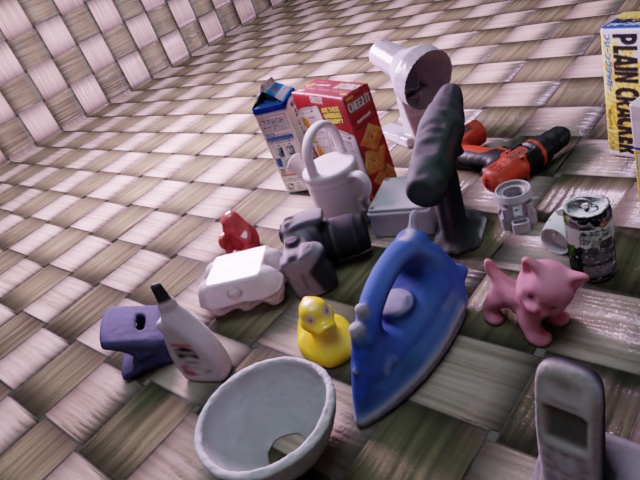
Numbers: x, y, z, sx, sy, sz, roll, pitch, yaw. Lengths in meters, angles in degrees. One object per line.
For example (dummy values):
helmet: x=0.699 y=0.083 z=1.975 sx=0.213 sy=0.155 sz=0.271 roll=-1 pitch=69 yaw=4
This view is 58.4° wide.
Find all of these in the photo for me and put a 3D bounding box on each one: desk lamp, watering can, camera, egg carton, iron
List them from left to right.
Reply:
egg carton: x=-0.124 y=0.068 z=0.933 sx=0.150 sy=0.069 sz=0.107 roll=-14 pitch=32 yaw=14
camera: x=0.008 y=0.003 z=0.919 sx=0.136 sy=0.101 sz=0.143 roll=-16 pitch=32 yaw=10
watering can: x=0.014 y=-0.116 z=1.009 sx=0.172 sy=0.194 sz=0.101 roll=-4 pitch=35 yaw=27
iron: x=0.089 y=0.085 z=0.703 sx=0.118 sy=0.142 sz=0.259 roll=3 pitch=39 yaw=35
desk lamp: x=0.180 y=-0.303 z=1.176 sx=0.118 sy=0.214 sz=0.202 roll=-31 pitch=32 yaw=-15

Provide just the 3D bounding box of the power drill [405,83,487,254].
power drill: x=0.190 y=-0.096 z=0.853 sx=0.075 sy=0.209 sz=0.230 roll=-3 pitch=36 yaw=28

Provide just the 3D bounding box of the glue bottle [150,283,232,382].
glue bottle: x=-0.187 y=0.125 z=0.783 sx=0.078 sy=0.173 sz=0.037 roll=-7 pitch=34 yaw=23

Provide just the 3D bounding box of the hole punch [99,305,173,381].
hole punch: x=-0.278 y=0.143 z=0.892 sx=0.101 sy=0.091 sz=0.108 roll=-23 pitch=31 yaw=-2

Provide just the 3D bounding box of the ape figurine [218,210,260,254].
ape figurine: x=-0.154 y=-0.013 z=1.054 sx=0.076 sy=0.092 sz=0.077 roll=-39 pitch=35 yaw=-25

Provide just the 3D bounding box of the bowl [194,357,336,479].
bowl: x=-0.052 y=0.218 z=0.651 sx=0.167 sy=0.075 sz=0.167 roll=-16 pitch=32 yaw=10

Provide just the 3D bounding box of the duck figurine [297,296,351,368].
duck figurine: x=-0.002 y=0.112 z=0.773 sx=0.077 sy=0.086 sz=0.104 roll=-30 pitch=32 yaw=-13

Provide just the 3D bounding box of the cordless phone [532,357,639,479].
cordless phone: x=0.229 y=0.177 z=0.431 sx=0.147 sy=0.185 sz=0.094 roll=11 pitch=44 yaw=42

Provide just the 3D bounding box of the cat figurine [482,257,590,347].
cat figurine: x=0.246 y=0.056 z=0.672 sx=0.067 sy=0.118 sz=0.127 roll=-37 pitch=34 yaw=-23
